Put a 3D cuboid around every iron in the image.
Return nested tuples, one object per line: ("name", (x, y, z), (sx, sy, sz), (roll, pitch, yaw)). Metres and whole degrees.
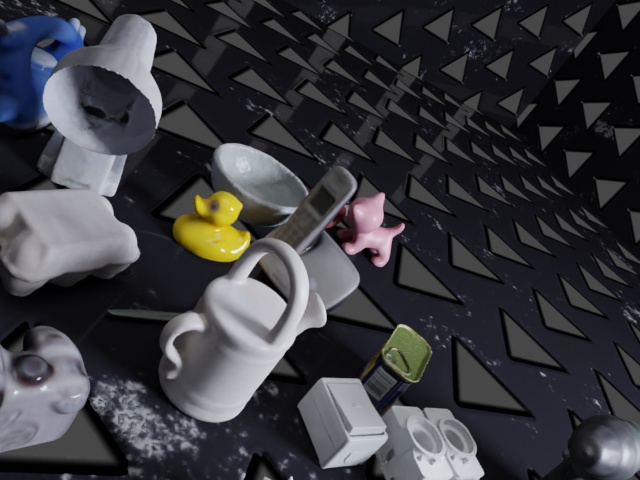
("iron", (-0.382, -0.249, 0.782), (0.119, 0.141, 0.258), (33, 27, -6))

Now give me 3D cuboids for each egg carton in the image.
("egg carton", (-0.270, -0.001, 0.598), (0.107, 0.069, 0.151), (46, 28, 18))

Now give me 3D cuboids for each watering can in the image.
("watering can", (-0.069, 0.079, 0.566), (0.101, 0.194, 0.173), (43, 28, 13))

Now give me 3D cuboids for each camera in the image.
("camera", (-0.264, 0.086, 0.432), (0.144, 0.100, 0.136), (2, 42, -48))

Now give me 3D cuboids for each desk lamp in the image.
("desk lamp", (-0.265, -0.160, 0.698), (0.118, 0.213, 0.203), (23, 30, -24))

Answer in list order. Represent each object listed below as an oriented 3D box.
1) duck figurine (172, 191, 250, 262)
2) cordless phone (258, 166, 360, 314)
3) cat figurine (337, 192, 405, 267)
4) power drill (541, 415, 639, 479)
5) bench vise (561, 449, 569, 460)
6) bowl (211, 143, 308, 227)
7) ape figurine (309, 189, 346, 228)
("duck figurine", (-0.135, -0.024, 0.774), (0.105, 0.086, 0.077), (23, 30, -24))
("cordless phone", (0.007, 0.003, 0.787), (0.147, 0.185, 0.094), (48, 29, 22))
("cat figurine", (0.090, -0.027, 1.005), (0.128, 0.117, 0.067), (21, 30, -27))
("power drill", (0.282, 0.273, 0.651), (0.230, 0.208, 0.075), (7, 39, -44))
("bench vise", (0.391, 0.329, 0.675), (0.207, 0.219, 0.122), (40, 27, 9))
("bowl", (-0.105, -0.074, 0.901), (0.168, 0.074, 0.167), (28, 28, -16))
("ape figurine", (0.016, -0.072, 1.018), (0.077, 0.092, 0.076), (41, 27, 10))
